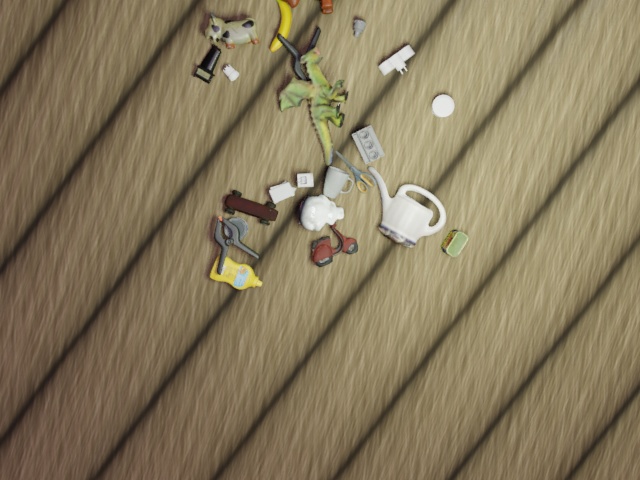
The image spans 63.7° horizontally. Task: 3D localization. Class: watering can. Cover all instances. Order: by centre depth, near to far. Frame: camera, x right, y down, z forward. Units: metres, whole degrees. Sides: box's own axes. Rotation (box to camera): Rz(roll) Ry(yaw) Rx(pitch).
[{"bbox_3d":[0.290,-0.113,1.914,0.349,0.104,0.223,30,95,11],"label":"watering can"}]

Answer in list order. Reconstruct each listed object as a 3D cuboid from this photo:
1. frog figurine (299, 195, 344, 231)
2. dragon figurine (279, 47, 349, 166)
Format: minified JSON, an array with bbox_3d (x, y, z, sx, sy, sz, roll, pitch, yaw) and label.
[{"bbox_3d":[0.006,-0.095,1.896,0.160,0.121,0.139,13,75,9],"label":"frog figurine"},{"bbox_3d":[-0.032,-0.491,1.884,0.243,0.123,0.405,15,107,9],"label":"dragon figurine"}]
